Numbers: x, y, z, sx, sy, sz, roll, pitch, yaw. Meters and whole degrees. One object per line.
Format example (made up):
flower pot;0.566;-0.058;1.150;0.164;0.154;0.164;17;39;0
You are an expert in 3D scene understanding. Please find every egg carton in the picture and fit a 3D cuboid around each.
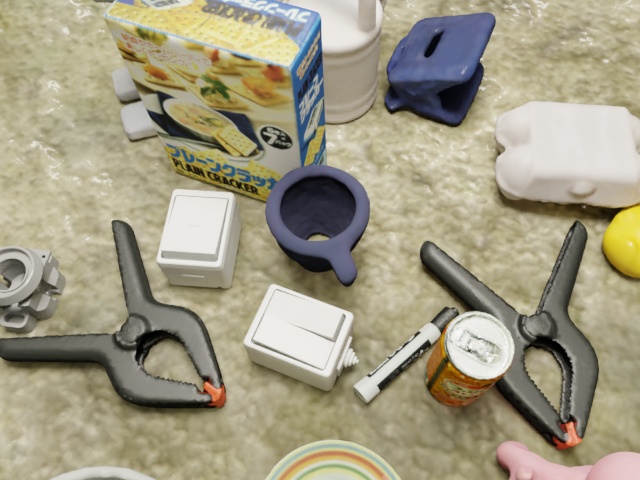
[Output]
egg carton;0.252;-0.083;0.579;0.150;0.069;0.107;4;63;3

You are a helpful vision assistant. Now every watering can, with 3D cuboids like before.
watering can;0.011;-0.211;0.579;0.100;0.194;0.173;16;65;10

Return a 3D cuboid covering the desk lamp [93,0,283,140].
desk lamp;-0.134;-0.221;0.577;0.203;0.214;0.118;-19;64;-8

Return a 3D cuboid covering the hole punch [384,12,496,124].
hole punch;0.129;-0.197;0.627;0.101;0.091;0.109;21;66;12

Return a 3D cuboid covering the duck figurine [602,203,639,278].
duck figurine;0.323;-0.015;0.533;0.104;0.086;0.077;-25;65;-11

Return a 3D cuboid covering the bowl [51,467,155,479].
bowl;-0.160;0.256;0.415;0.167;0.075;0.167;-1;63;1

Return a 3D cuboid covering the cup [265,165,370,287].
cup;0.005;0.002;0.528;0.092;0.095;0.117;-22;65;-9

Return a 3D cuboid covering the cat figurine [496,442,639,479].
cat figurine;0.199;0.185;0.418;0.127;0.118;0.067;12;64;7
